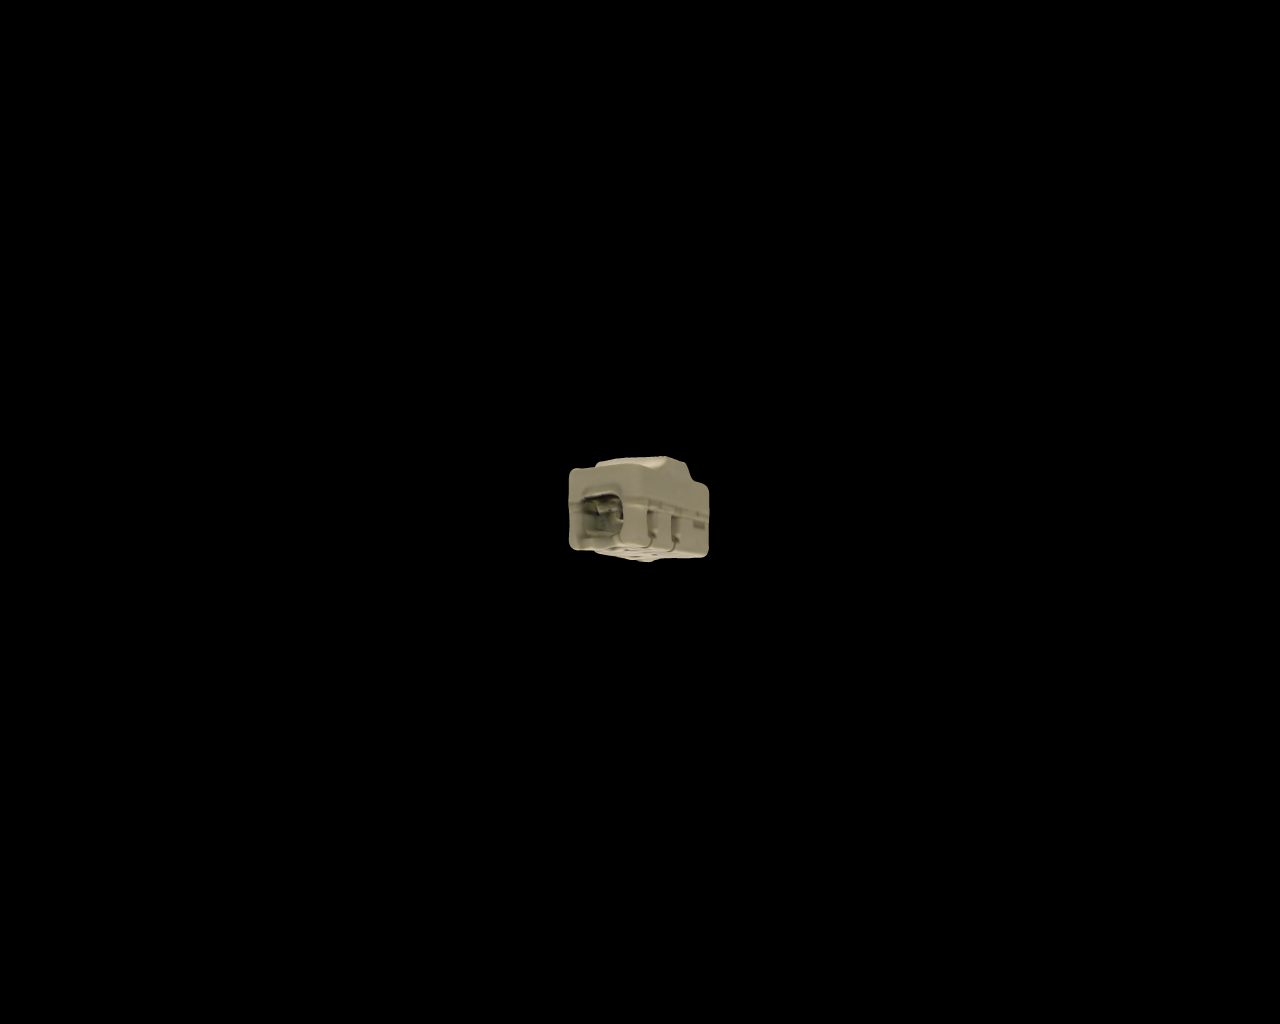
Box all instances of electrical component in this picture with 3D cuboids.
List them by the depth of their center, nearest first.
[{"bbox_3d":[0.001,-0.003,0.650,0.050,0.055,0.089,-6,-11,31],"label":"electrical component"}]
